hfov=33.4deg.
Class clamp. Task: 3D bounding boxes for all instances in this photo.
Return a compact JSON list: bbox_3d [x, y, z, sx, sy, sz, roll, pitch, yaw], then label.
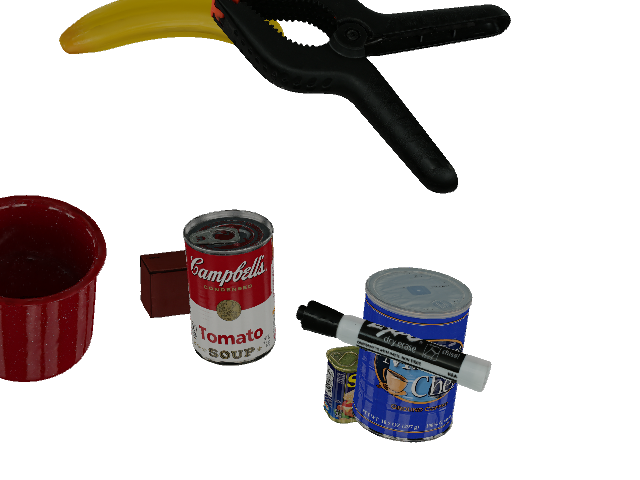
[{"bbox_3d":[0.022,-0.122,0.735,0.210,0.164,0.036,15,-31,-2],"label":"clamp"}]

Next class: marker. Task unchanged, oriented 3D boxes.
[{"bbox_3d":[0.042,0.062,0.639,0.121,0.020,0.020,18,5,16],"label":"marker"}]

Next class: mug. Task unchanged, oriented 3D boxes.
[{"bbox_3d":[-0.188,0.038,0.649,0.093,0.082,0.117,36,47,23],"label":"mug"}]

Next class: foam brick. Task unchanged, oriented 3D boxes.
[{"bbox_3d":[-0.143,0.043,1.101,0.078,0.051,0.053,-6,20,-20],"label":"foam brick"}]

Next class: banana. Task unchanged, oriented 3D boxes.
[{"bbox_3d":[-0.114,-0.177,0.888,0.198,0.069,0.037,6,-34,0],"label":"banana"}]

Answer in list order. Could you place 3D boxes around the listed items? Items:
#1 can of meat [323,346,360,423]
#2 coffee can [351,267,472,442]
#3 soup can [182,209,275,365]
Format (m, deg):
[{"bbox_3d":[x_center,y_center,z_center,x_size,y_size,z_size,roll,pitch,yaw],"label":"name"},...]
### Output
[{"bbox_3d":[0.056,0.186,1.393,0.102,0.084,0.057,-5,25,-22],"label":"can of meat"},{"bbox_3d":[0.088,0.110,1.046,0.103,0.140,0.103,5,22,-2],"label":"coffee can"},{"bbox_3d":[-0.069,0.036,0.822,0.068,0.102,0.068,0,28,0],"label":"soup can"}]
